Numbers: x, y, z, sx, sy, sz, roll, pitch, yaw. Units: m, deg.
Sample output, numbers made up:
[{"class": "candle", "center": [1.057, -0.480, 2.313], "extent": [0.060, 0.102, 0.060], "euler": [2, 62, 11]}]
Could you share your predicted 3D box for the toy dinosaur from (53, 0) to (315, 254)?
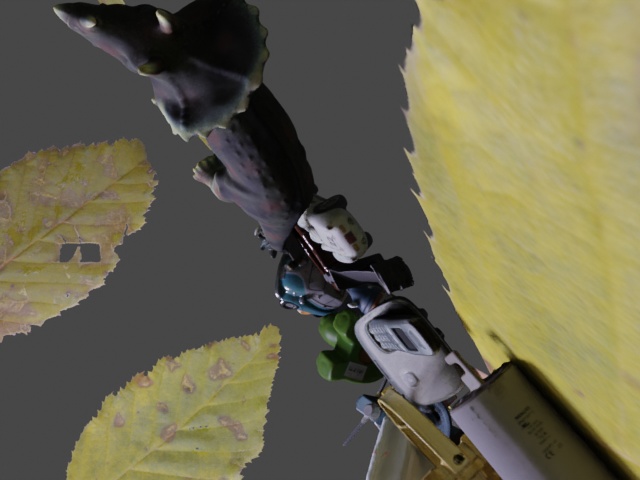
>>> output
[{"class": "toy dinosaur", "center": [-0.071, -0.090, 0.552], "extent": [0.192, 0.131, 0.404], "euler": [47, 173, 51]}]

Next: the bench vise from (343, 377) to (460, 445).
[{"class": "bench vise", "center": [0.133, 0.296, 0.900], "extent": [0.240, 0.129, 0.224], "euler": [32, 178, -42]}]

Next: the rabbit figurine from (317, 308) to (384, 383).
[{"class": "rabbit figurine", "center": [0.065, 0.171, 0.959], "extent": [0.159, 0.121, 0.170], "euler": [11, -172, -21]}]

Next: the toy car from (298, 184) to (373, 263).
[{"class": "toy car", "center": [0.006, -0.024, 0.693], "extent": [0.073, 0.056, 0.202], "euler": [54, 173, -20]}]

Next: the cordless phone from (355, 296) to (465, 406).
[{"class": "cordless phone", "center": [0.125, 0.135, 0.642], "extent": [0.146, 0.089, 0.184], "euler": [52, 169, 0]}]

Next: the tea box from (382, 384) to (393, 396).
[{"class": "tea box", "center": [0.192, 0.320, 1.106], "extent": [0.068, 0.098, 0.169], "euler": [52, 175, 7]}]

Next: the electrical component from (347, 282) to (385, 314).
[{"class": "electrical component", "center": [0.080, 0.091, 0.845], "extent": [0.075, 0.048, 0.119], "euler": [47, 171, 38]}]

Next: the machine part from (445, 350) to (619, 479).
[{"class": "machine part", "center": [0.196, 0.193, 0.461], "extent": [0.243, 0.079, 0.079], "euler": [51, 174, 17]}]

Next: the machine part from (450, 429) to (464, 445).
[{"class": "machine part", "center": [0.279, 0.357, 0.748], "extent": [0.202, 0.087, 0.200], "euler": [42, 168, 51]}]

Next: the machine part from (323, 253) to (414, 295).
[{"class": "machine part", "center": [0.059, 0.039, 0.635], "extent": [0.139, 0.084, 0.039], "euler": [177, 86, -72]}]

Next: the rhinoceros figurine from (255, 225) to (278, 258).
[{"class": "rhinoceros figurine", "center": [-0.070, -0.008, 1.091], "extent": [0.073, 0.112, 0.190], "euler": [52, 166, -17]}]

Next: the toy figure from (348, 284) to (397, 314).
[{"class": "toy figure", "center": [0.103, 0.116, 0.766], "extent": [0.154, 0.058, 0.064], "euler": [49, -164, -5]}]

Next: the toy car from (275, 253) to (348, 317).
[{"class": "toy car", "center": [-0.001, 0.087, 1.002], "extent": [0.103, 0.109, 0.161], "euler": [-9, 149, 43]}]

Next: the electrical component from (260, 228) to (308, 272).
[{"class": "electrical component", "center": [-0.061, 0.003, 0.893], "extent": [0.102, 0.045, 0.078], "euler": [58, 172, -33]}]

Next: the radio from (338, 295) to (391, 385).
[{"class": "radio", "center": [0.104, 0.200, 1.166], "extent": [0.230, 0.073, 0.131], "euler": [50, 173, 28]}]

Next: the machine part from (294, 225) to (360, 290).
[{"class": "machine part", "center": [-0.002, -0.003, 0.879], "extent": [0.179, 0.056, 0.179], "euler": [52, 174, 8]}]

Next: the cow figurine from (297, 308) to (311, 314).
[{"class": "cow figurine", "center": [-0.024, 0.076, 1.137], "extent": [0.098, 0.068, 0.167], "euler": [-113, 31, -46]}]
